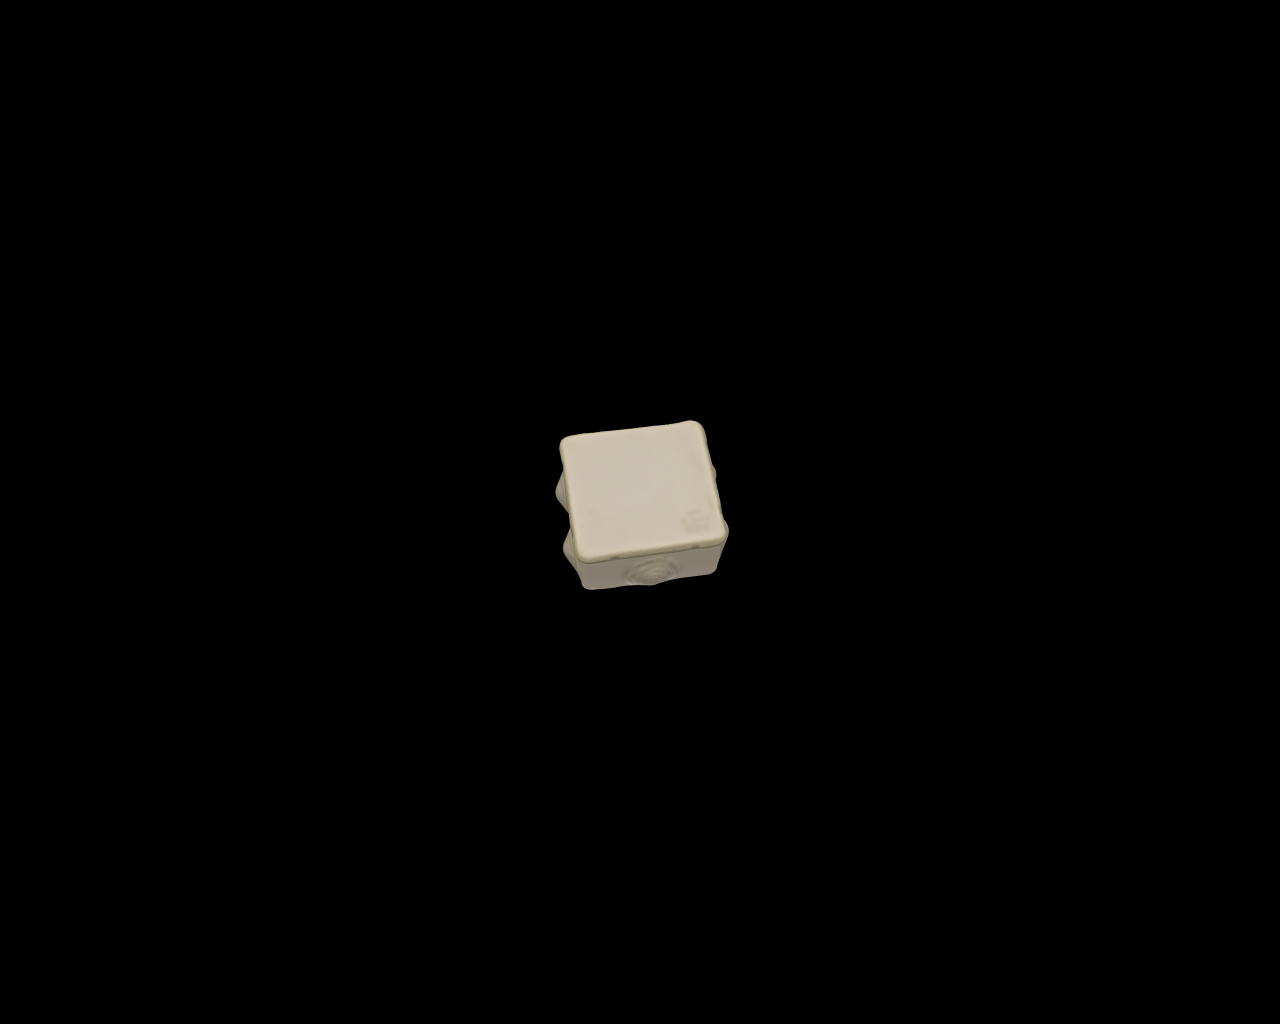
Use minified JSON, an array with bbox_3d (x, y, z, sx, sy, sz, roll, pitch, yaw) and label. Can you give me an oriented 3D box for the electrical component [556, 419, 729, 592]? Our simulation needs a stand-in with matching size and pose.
[{"bbox_3d":[0.001,-0.003,0.650,0.100,0.100,0.048,-7,-32,-5],"label":"electrical component"}]
